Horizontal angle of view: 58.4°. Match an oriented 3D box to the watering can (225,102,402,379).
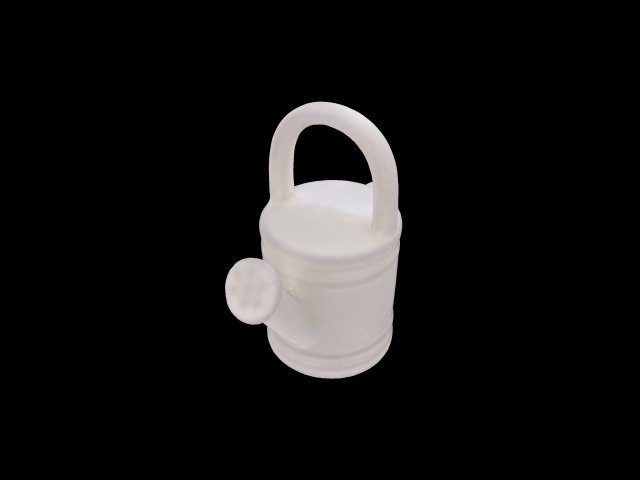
[{"bbox_3d":[0.006,0.002,0.399,0.100,0.194,0.173,6,37,9],"label":"watering can"}]
